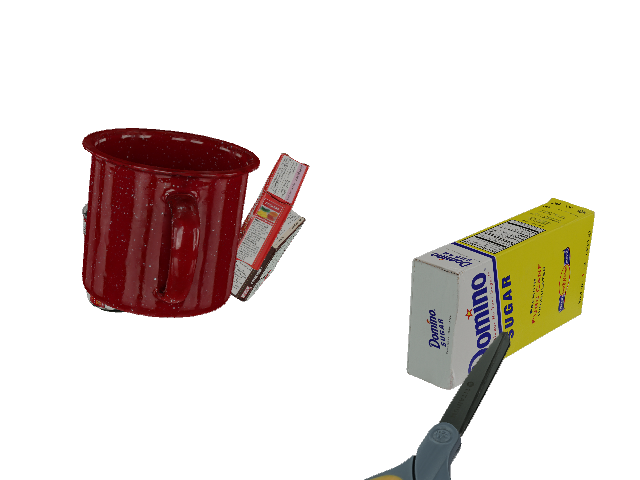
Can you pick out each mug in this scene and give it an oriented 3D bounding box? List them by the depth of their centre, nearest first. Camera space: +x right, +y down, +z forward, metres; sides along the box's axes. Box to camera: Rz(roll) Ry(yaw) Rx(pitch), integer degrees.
[{"bbox_3d":[-0.080,-0.006,0.560,0.093,0.081,0.117,3,18,-20],"label":"mug"}]

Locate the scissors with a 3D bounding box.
[{"bbox_3d":[0.078,0.126,0.592,0.201,0.016,0.096,-37,44,-29],"label":"scissors"}]

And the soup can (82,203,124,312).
[{"bbox_3d":[-0.207,0.014,1.092,0.068,0.102,0.068,3,26,-1],"label":"soup can"}]

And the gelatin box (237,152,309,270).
[{"bbox_3d":[-0.045,-0.027,0.936,0.030,0.073,0.089,27,29,-6],"label":"gelatin box"}]

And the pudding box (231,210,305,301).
[{"bbox_3d":[-0.069,0.015,1.300,0.039,0.090,0.113,34,26,2],"label":"pudding box"}]

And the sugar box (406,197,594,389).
[{"bbox_3d":[0.136,0.036,0.790,0.048,0.093,0.175,20,29,37],"label":"sugar box"}]
